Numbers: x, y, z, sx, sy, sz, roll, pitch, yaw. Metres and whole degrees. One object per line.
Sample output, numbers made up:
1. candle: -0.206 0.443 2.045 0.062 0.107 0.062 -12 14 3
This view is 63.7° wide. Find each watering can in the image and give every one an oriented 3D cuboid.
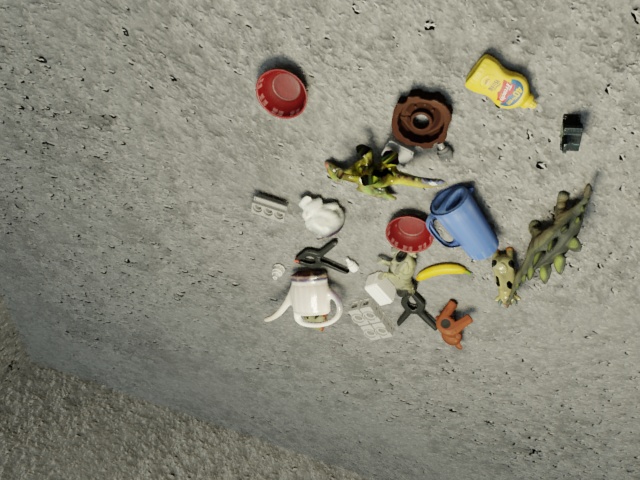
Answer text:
1. watering can: -0.075 0.231 2.022 0.347 0.104 0.224 -3 92 22

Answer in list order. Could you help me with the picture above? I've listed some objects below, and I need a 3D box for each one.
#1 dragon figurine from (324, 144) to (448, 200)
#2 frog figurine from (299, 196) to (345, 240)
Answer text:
1. dragon figurine: 0.190 -0.184 1.595 0.412 0.123 0.240 19 172 18
2. frog figurine: 0.005 -0.089 1.768 0.137 0.124 0.158 -33 107 2
